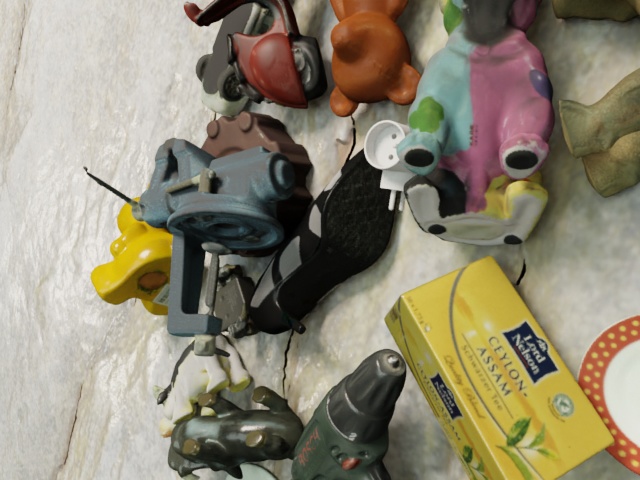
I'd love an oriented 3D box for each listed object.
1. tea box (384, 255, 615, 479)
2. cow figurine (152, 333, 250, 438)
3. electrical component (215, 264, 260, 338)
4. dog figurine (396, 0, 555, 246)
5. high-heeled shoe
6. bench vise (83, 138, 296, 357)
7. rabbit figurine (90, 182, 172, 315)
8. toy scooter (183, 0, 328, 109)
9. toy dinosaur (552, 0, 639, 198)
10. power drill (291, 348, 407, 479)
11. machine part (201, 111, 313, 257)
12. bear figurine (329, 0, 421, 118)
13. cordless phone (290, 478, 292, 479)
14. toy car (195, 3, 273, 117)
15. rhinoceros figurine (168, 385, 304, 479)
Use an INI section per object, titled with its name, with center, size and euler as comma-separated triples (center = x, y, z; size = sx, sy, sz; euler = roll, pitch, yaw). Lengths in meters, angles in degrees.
[tea box]
center = 0.137, 0.110, 0.439
size = 0.170, 0.098, 0.068
euler = 60, 161, 21
[cow figurine]
center = -0.171, 0.189, 0.711
size = 0.167, 0.068, 0.098
euler = -44, 58, 26
[electrical component]
center = -0.110, 0.076, 0.677
size = 0.078, 0.045, 0.102
euler = -29, 68, 34
[dog figurine]
center = 0.138, -0.126, 0.450
size = 0.109, 0.191, 0.219
euler = 4, 62, 20
[high-heeled shoe]
center = -0.001, -0.002, 0.597
size = 0.248, 0.086, 0.145
euler = -62, 23, 0
[bench vise]
center = -0.130, 0.001, 0.569
size = 0.224, 0.128, 0.240
euler = -5, 70, 20
[rabbit figurine]
center = -0.241, -0.006, 0.744
size = 0.162, 0.122, 0.173
euler = -56, 40, 21
[toy scooter]
center = -0.072, -0.225, 0.588
size = 0.135, 0.075, 0.183
euler = -13, 102, 6
[toy dinosaur]
center = 0.264, -0.099, 0.345
size = 0.199, 0.105, 0.471
euler = -15, 80, 37
[power drill]
center = 0.060, 0.232, 0.494
size = 0.207, 0.086, 0.232
euler = 51, 137, 16
[machine part]
center = -0.091, -0.067, 0.658
size = 0.180, 0.056, 0.179
euler = 1, 92, 38
[bear figurine]
center = 0.034, -0.228, 0.517
size = 0.120, 0.132, 0.195
euler = 3, 86, 40
[cordless phone]
center = -0.073, 0.331, 0.547
size = 0.146, 0.184, 0.089
euler = -46, 67, 10
[toy car]
center = -0.096, -0.254, 0.664
size = 0.074, 0.056, 0.201
euler = 38, 111, 39
[rhinoceros figurine]
center = -0.107, 0.236, 0.642
size = 0.190, 0.112, 0.073
euler = -19, 46, 23
